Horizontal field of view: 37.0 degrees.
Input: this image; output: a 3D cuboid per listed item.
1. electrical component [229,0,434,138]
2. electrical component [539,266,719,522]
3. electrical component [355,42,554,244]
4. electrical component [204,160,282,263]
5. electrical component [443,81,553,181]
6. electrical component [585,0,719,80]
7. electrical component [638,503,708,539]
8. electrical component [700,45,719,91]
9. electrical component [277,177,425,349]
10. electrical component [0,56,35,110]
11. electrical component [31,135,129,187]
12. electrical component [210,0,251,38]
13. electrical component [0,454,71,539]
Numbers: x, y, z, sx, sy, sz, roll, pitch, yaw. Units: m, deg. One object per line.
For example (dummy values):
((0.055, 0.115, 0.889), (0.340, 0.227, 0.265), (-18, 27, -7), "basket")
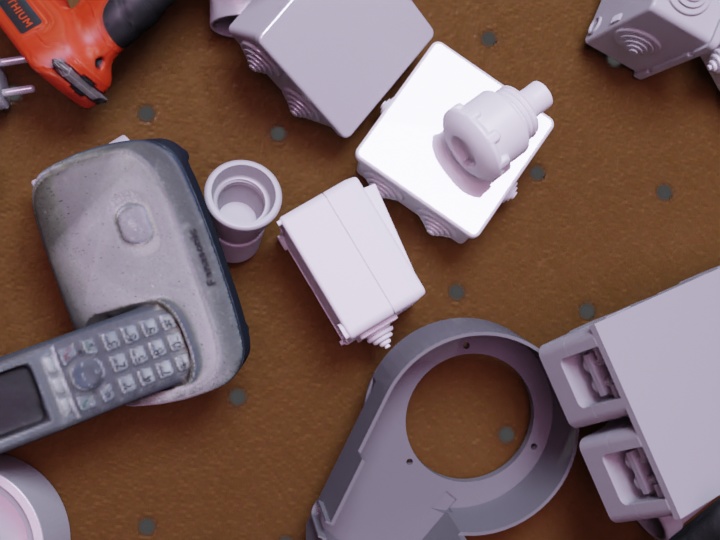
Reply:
((-0.018, -0.143, 0.644), (0.099, 0.048, 0.099), (-51, 128, -8), "electrical component")
((0.200, 0.058, 0.614), (0.186, 0.060, 0.105), (-19, 83, -31), "electrical component")
((0.055, -0.075, 0.659), (0.100, 0.048, 0.099), (35, 82, 1), "electrical component")
((-0.072, -0.031, 0.636), (0.044, 0.065, 0.044), (5, 67, -11), "electrical component")
((0.082, -0.084, 0.614), (0.062, 0.048, 0.048), (-37, 86, -15), "electrical component")
((0.189, -0.174, 0.657), (0.048, 0.100, 0.099), (26, 81, -13), "electrical component")
((0.188, 0.133, 0.645), (0.046, 0.040, 0.040), (-33, 86, -13), "electrical component")
((0.256, -0.144, 0.675), (0.096, 0.061, 0.061), (-26, 85, -7), "electrical component")
((0.000, 0.000, 0.639), (0.061, 0.061, 0.096), (-30, 85, -7), "electrical component")
((-0.233, -0.112, 0.643), (0.074, 0.052, 0.138), (-10, 84, -5), "electrical component")
((-0.157, -0.051, 0.646), (0.065, 0.044, 0.044), (-34, 86, -13), "electrical component")
((-0.053, -0.187, 0.670), (0.079, 0.043, 0.077), (0, 82, -4), "electrical component")
((-0.223, 0.157, 0.603), (0.108, 0.060, 0.108), (0, 83, -4), "electrical component")
